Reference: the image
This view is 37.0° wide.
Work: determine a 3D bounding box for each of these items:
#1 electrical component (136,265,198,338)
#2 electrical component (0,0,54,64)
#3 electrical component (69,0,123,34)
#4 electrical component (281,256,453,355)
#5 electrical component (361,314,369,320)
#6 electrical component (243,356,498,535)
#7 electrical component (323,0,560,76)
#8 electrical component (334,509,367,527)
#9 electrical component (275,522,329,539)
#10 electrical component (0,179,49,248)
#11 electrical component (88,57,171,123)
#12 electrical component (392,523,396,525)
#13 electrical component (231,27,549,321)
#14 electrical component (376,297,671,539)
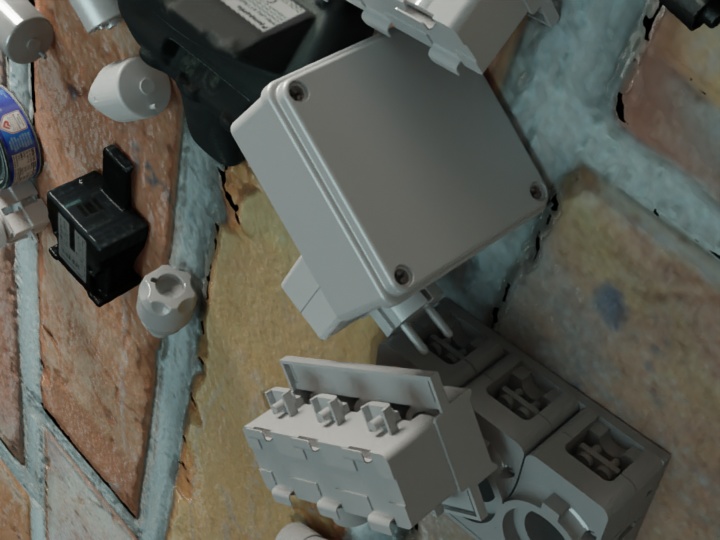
[{"bbox_3d":[-0.147,0.029,0.811,0.043,0.043,0.062,47,145,16],"label":"electrical component"},{"bbox_3d":[-0.261,-0.186,0.794,0.078,0.040,0.040,43,142,22],"label":"electrical component"},{"bbox_3d":[-0.174,-0.185,0.688,0.044,0.044,0.065,-12,111,54],"label":"electrical component"},{"bbox_3d":[0.018,0.009,0.558,0.075,0.083,0.047,52,145,10],"label":"electrical component"},{"bbox_3d":[0.000,0.000,0.613,0.046,0.040,0.040,51,145,2],"label":"electrical component"},{"bbox_3d":[0.000,0.089,0.546,0.121,0.063,0.078,0,115,51],"label":"electrical component"},{"bbox_3d":[0.018,-0.137,0.456,0.121,0.063,0.079,36,180,29],"label":"electrical component"},{"bbox_3d":[-0.011,0.141,0.729,0.044,0.044,0.065,13,129,46],"label":"electrical component"},{"bbox_3d":[-0.036,0.219,0.818,0.065,0.044,0.044,18,128,50],"label":"electrical component"},{"bbox_3d":[-0.309,-0.048,0.943,0.066,0.055,0.048,59,145,0],"label":"electrical component"},{"bbox_3d":[-0.159,-0.119,0.719,0.078,0.040,0.040,2,117,50],"label":"electrical component"},{"bbox_3d":[0.023,0.120,0.661,0.047,0.055,0.055,39,141,32],"label":"electrical component"},{"bbox_3d":[0.015,-0.049,0.497,0.108,0.109,0.056,60,148,-2],"label":"electrical component"},{"bbox_3d":[0.074,0.098,0.573,0.150,0.062,0.089,36,139,29],"label":"electrical component"}]
